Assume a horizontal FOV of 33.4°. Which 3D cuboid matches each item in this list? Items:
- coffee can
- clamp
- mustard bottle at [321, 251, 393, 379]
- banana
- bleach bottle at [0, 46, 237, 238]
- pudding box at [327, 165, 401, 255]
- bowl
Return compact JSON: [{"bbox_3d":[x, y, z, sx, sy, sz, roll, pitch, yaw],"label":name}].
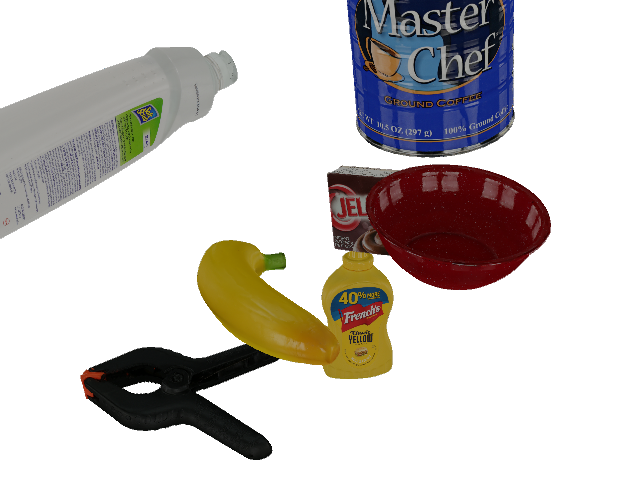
[{"bbox_3d":[0.067,-0.137,0.650,0.103,0.140,0.103,-5,34,3],"label":"coffee can"},{"bbox_3d":[-0.110,0.118,0.894,0.171,0.039,0.120,11,38,8],"label":"clamp"},{"bbox_3d":[0.050,0.091,1.437,0.096,0.192,0.058,-3,22,-8],"label":"mustard bottle"},{"bbox_3d":[-0.040,0.031,0.666,0.069,0.037,0.198,-3,17,-10],"label":"banana"},{"bbox_3d":[-0.177,-0.085,0.843,0.250,0.068,0.103,-29,-26,-24],"label":"bleach bottle"},{"bbox_3d":[0.065,-0.032,1.170,0.114,0.090,0.039,6,24,30],"label":"pudding box"},{"bbox_3d":[0.118,-0.005,0.943,0.162,0.055,0.162,2,35,-2],"label":"bowl"}]
